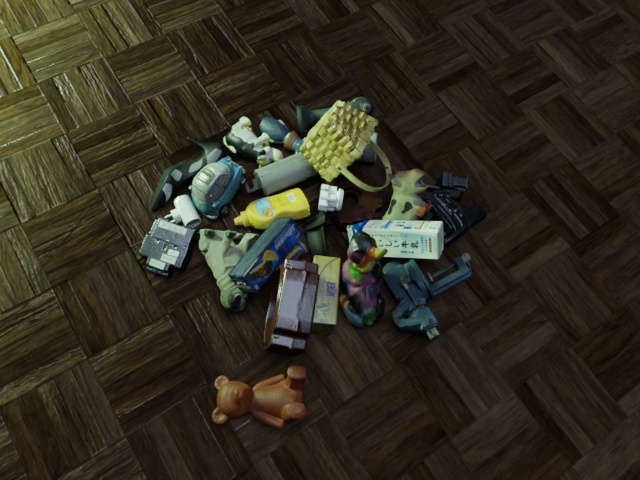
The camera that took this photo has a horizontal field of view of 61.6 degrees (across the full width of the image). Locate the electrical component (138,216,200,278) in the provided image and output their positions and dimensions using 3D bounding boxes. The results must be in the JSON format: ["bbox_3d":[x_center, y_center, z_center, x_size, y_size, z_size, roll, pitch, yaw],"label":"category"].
[{"bbox_3d":[-0.374,0.020,1.318,0.115,0.058,0.134,20,79,5],"label":"electrical component"}]

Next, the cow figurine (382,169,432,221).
[{"bbox_3d":[0.216,-0.094,1.378,0.127,0.194,0.085,31,29,16],"label":"cow figurine"}]

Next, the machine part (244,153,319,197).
[{"bbox_3d":[-0.087,-0.180,1.439,0.243,0.079,0.079,-26,70,-17],"label":"machine part"}]

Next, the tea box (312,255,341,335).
[{"bbox_3d":[0.006,0.133,1.292,0.068,0.098,0.169,7,63,-3],"label":"tea box"}]

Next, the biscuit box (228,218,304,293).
[{"bbox_3d":[-0.124,0.032,1.262,0.203,0.063,0.059,-52,124,-30],"label":"biscuit box"}]

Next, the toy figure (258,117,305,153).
[{"bbox_3d":[-0.097,-0.287,1.498,0.154,0.064,0.058,33,29,4],"label":"toy figure"}]

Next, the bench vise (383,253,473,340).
[{"bbox_3d":[0.271,0.117,1.303,0.241,0.128,0.224,-30,51,1],"label":"bench vise"}]

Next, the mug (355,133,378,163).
[{"bbox_3d":[0.107,-0.271,1.501,0.107,0.080,0.109,5,70,6],"label":"mug"}]

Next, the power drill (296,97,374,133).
[{"bbox_3d":[0.042,-0.349,1.471,0.207,0.232,0.086,-13,101,9],"label":"power drill"}]

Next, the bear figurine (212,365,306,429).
[{"bbox_3d":[-0.134,0.339,1.168,0.196,0.131,0.120,9,56,-8],"label":"bear figurine"}]

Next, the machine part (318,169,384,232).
[{"bbox_3d":[0.081,-0.107,1.434,0.179,0.056,0.179,2,64,-4],"label":"machine part"}]

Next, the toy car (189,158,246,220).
[{"bbox_3d":[-0.268,-0.139,1.366,0.109,0.103,0.161,37,91,22],"label":"toy car"}]

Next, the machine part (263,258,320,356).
[{"bbox_3d":[-0.068,0.152,1.209,0.087,0.201,0.201,11,72,-10],"label":"machine part"}]

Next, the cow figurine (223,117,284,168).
[{"bbox_3d":[-0.181,-0.250,1.466,0.167,0.068,0.098,41,71,15],"label":"cow figurine"}]

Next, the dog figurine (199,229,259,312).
[{"bbox_3d":[-0.238,0.072,1.307,0.121,0.172,0.190,7,89,-40],"label":"dog figurine"}]

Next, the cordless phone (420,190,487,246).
[{"bbox_3d":[0.360,-0.080,1.450,0.184,0.088,0.147,-27,69,-29],"label":"cordless phone"}]

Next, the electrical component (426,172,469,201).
[{"bbox_3d":[0.340,-0.147,1.471,0.119,0.074,0.048,8,64,2],"label":"electrical component"}]

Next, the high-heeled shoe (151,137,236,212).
[{"bbox_3d":[-0.334,-0.158,1.424,0.145,0.086,0.248,31,82,-25],"label":"high-heeled shoe"}]

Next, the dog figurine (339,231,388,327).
[{"bbox_3d":[0.103,0.089,1.257,0.108,0.219,0.191,-4,65,-4],"label":"dog figurine"}]

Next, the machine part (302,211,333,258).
[{"bbox_3d":[-0.003,-0.004,1.375,0.084,0.039,0.139,-15,71,28],"label":"machine part"}]
